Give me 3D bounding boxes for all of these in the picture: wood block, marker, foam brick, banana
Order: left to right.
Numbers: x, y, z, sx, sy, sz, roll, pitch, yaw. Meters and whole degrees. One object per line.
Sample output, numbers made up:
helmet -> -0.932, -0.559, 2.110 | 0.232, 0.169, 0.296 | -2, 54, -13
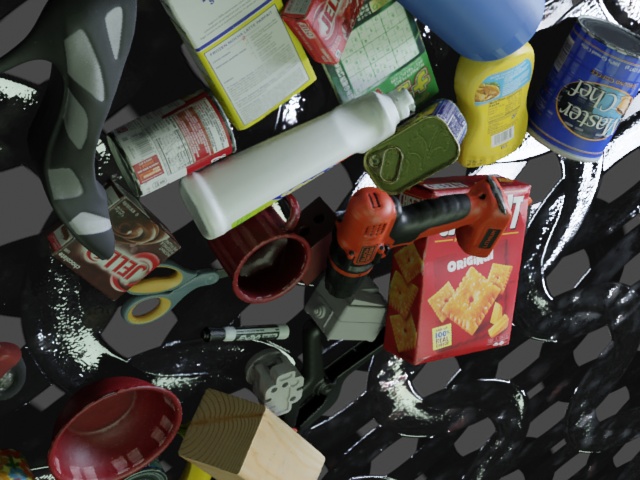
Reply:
banana -> -0.168, 0.291, 1.376 | 0.069, 0.037, 0.198 | -1, 129, -13
marker -> -0.089, 0.111, 1.270 | 0.120, 0.020, 0.020 | 1, 127, -39
wood block -> -0.081, 0.272, 1.347 | 0.090, 0.091, 0.206 | -67, 150, -19
foam brick -> -0.008, 0.001, 1.200 | 0.078, 0.053, 0.051 | -41, 142, 0

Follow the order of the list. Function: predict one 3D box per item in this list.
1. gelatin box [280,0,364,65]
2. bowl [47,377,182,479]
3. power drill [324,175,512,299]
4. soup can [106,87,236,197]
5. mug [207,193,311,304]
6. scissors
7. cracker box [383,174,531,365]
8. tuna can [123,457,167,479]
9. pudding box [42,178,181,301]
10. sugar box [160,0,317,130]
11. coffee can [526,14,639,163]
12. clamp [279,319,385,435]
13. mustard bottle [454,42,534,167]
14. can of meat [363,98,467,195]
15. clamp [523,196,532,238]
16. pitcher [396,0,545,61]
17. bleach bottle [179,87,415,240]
gelatin box -> 0.006, -0.218, 0.978 | 0.073, 0.030, 0.089 | 47, 60, -54
bowl -> -0.241, 0.208, 1.214 | 0.162, 0.055, 0.162 | -22, 139, -21
power drill -> 0.101, -0.001, 1.155 | 0.187, 0.057, 0.185 | -11, 153, -18
soup can -> -0.138, -0.091, 0.992 | 0.102, 0.069, 0.068 | -28, 140, -14
mug -> -0.062, -0.002, 1.128 | 0.093, 0.082, 0.117 | 10, 121, -44
scissors -> -0.137, 0.054, 1.179 | 0.201, 0.016, 0.096 | 4, 127, -41
cracker box -> 0.168, 0.033, 1.299 | 0.163, 0.072, 0.214 | -6, 109, -35
tuna can -> -0.235, 0.303, 1.332 | 0.086, 0.034, 0.086 | -22, 139, -20
pudding box -> -0.204, 0.001, 1.053 | 0.090, 0.039, 0.113 | -39, 142, 1
sugar box -> -0.075, -0.188, 0.965 | 0.093, 0.048, 0.176 | -36, 139, -7
coffee can -> 0.313, -0.175, 1.241 | 0.102, 0.103, 0.140 | -2, 128, -38
clamp -> 0.010, 0.179, 1.402 | 0.164, 0.036, 0.210 | -1, 131, -38
mustard bottle -> 0.191, -0.174, 1.180 | 0.096, 0.058, 0.192 | -25, 140, -19
can of meat -> 0.104, -0.102, 1.140 | 0.102, 0.057, 0.083 | -30, -168, 25
clamp -> 0.226, 0.013, 1.407 | 0.171, 0.039, 0.120 | -48, 139, 11
pitcher -> 0.120, -0.271, 0.986 | 0.149, 0.145, 0.242 | -37, 147, 17
bleach bottle -> -0.016, -0.087, 1.066 | 0.250, 0.068, 0.103 | -28, -179, -10
